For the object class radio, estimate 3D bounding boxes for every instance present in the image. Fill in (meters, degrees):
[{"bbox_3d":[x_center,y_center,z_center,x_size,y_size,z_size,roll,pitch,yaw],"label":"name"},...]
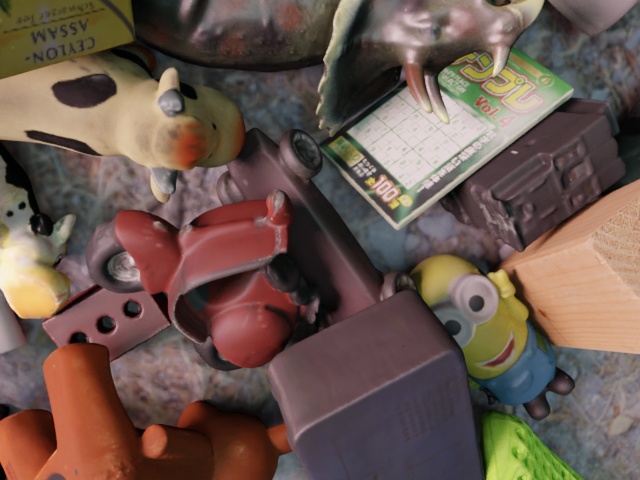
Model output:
[{"bbox_3d":[0.053,0.160,0.428,0.131,0.073,0.229,-23,126,-7],"label":"radio"}]

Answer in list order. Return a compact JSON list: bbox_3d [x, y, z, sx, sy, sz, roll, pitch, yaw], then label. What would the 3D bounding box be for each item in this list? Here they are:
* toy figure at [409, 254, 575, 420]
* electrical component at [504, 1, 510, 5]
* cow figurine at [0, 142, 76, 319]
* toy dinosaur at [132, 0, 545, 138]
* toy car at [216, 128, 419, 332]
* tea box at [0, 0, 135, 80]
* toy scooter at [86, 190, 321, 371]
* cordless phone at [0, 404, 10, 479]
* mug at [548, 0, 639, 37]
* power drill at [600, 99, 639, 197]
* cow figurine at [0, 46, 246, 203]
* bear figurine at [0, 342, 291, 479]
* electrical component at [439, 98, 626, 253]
[{"bbox_3d":[0.145,0.087,0.477,0.180,0.089,0.082,41,72,-24],"label":"toy figure"},{"bbox_3d":[0.143,-0.196,0.449,0.094,0.021,0.063,-3,66,-14],"label":"electrical component"},{"bbox_3d":[-0.234,-0.023,0.378,0.068,0.098,0.167,-30,112,25],"label":"cow figurine"},{"bbox_3d":[-0.066,-0.185,0.374,0.405,0.131,0.192,8,93,-6],"label":"toy dinosaur"},{"bbox_3d":[-0.001,-0.001,0.433,0.202,0.089,0.053,54,40,-12],"label":"toy car"},{"bbox_3d":[-0.200,-0.161,0.308,0.098,0.170,0.068,-36,149,-38],"label":"tea box"},{"bbox_3d":[-0.057,0.026,0.384,0.135,0.075,0.183,-27,135,16],"label":"toy scooter"},{"bbox_3d":[-0.321,0.206,0.391,0.146,0.089,0.184,20,98,-15],"label":"cordless phone"},{"bbox_3d":[0.225,-0.246,0.447,0.107,0.081,0.109,33,94,-6],"label":"mug"},{"bbox_3d":[0.388,-0.087,0.506,0.232,0.086,0.207,-46,108,-1],"label":"power drill"},{"bbox_3d":[-0.146,-0.090,0.356,0.195,0.127,0.085,10,116,-13],"label":"cow figurine"},{"bbox_3d":[-0.116,0.154,0.412,0.120,0.195,0.132,-49,62,22],"label":"bear figurine"},{"bbox_3d":[0.171,-0.064,0.439,0.134,0.115,0.058,-37,117,-5],"label":"electrical component"}]
